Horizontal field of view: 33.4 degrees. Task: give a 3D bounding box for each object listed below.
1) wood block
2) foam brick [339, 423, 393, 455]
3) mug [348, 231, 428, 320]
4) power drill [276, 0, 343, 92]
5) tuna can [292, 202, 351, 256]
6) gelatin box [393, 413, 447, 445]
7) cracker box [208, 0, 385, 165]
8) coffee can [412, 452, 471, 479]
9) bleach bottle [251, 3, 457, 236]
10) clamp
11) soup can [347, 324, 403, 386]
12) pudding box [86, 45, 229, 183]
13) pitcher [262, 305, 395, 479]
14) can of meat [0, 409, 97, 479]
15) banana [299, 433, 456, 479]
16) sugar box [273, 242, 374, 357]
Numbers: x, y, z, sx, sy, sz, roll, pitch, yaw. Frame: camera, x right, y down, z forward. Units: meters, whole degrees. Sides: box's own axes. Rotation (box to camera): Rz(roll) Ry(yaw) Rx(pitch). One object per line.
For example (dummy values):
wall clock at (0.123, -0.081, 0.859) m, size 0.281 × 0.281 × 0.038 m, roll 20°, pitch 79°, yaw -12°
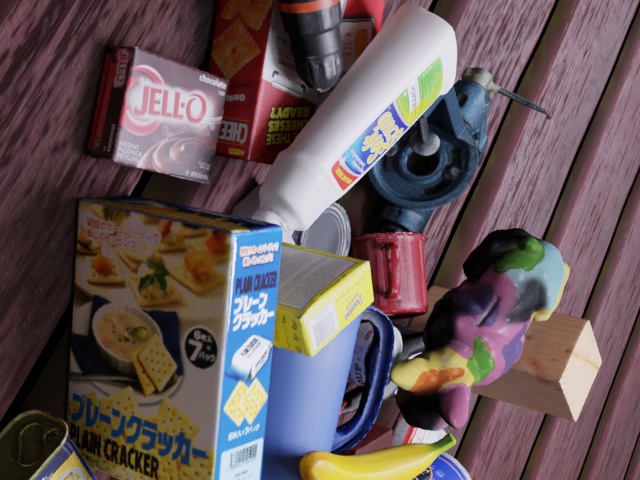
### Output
wood block at (0.215, 0.131, 1.271) m, size 0.090 × 0.206 × 0.090 m, roll -58°, pitch 140°, yaw -27°
foam brick at (0.040, 0.239, 1.191) m, size 0.078 × 0.051 × 0.053 m, roll -18°, pitch 115°, yaw -52°
mug at (0.071, 0.038, 1.107) m, size 0.117 × 0.093 × 0.081 m, roll 113°, pitch -27°, yaw -78°
power drill at (0.031, -0.238, 0.899) m, size 0.187 × 0.057 × 0.184 m, roll -38°, pitch 130°, yaw -41°
tuna can at (-0.007, 0.001, 1.068) m, size 0.085 × 0.034 × 0.086 m, roll -21°, pitch 117°, yaw -51°
gelatin box at (0.119, 0.252, 1.328) m, size 0.089 × 0.030 × 0.073 m, roll 53°, pitch 55°, yaw -46°
cracker box at (-0.022, -0.173, 0.962) m, size 0.163 × 0.072 × 0.214 m, roll 3°, pitch 98°, yaw -54°
coffee can at (0.098, 0.311, 1.211) m, size 0.140 × 0.103 × 0.103 m, roll -18°, pitch 114°, yaw -46°
bleach bottle at (0.025, -0.090, 0.932) m, size 0.250 × 0.068 × 0.102 m, roll -51°, pitch 160°, yaw -20°
clamp at (0.066, 0.103, 1.179) m, size 0.209 × 0.036 × 0.164 m, roll -43°, pitch 107°, yaw -26°
soup can at (0.024, 0.108, 1.084) m, size 0.068 × 0.102 × 0.068 m, roll -22°, pitch 117°, yaw -51°
pudding box at (-0.129, -0.099, 0.859) m, size 0.113 × 0.039 × 0.090 m, roll 11°, pitch 91°, yaw -55°
pitcher at (-0.032, 0.159, 0.992) m, size 0.144 × 0.149 × 0.243 m, roll -14°, pitch 115°, yaw -64°
can of meat at (-0.220, 0.194, 0.805) m, size 0.102 × 0.058 × 0.084 m, roll -51°, pitch 139°, yaw -32°
banana at (0.040, 0.205, 0.970) m, size 0.197 × 0.037 × 0.070 m, roll 1°, pitch 128°, yaw -46°
sugar box at (-0.054, 0.038, 0.887) m, size 0.093 × 0.177 × 0.048 m, roll -37°, pitch 127°, yaw -43°
